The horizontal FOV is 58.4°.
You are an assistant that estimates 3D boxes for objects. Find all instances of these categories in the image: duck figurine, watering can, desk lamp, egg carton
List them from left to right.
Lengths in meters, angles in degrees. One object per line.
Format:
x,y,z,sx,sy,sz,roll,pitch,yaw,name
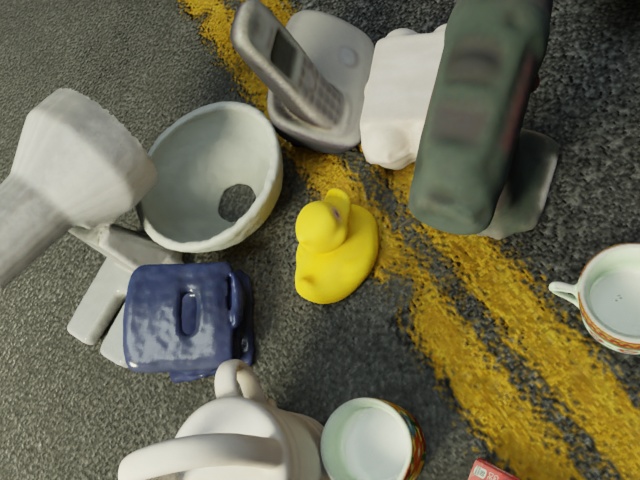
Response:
-0.221,-0.005,0.544,0.117,0.214,0.203,20,77,29,desk lamp
-0.057,0.172,0.408,0.101,0.195,0.172,-37,59,4,watering can
0.005,0.002,0.520,0.077,0.086,0.105,21,77,29,duck figurine
0.097,-0.138,0.553,0.107,0.070,0.150,2,69,24,egg carton

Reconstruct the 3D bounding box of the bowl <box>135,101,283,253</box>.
-0.103,-0.056,0.598,0.167,0.075,0.167,-9,65,19,bowl

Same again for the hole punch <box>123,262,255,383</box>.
-0.120,0.072,0.539,0.101,0.091,0.108,-14,63,17,hole punch

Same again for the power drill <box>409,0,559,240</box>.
0.135,-0.097,0.436,0.075,0.209,0.230,13,73,27,power drill

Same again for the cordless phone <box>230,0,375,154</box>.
-0.015,-0.181,0.551,0.094,0.185,0.147,-1,67,23,cordless phone
